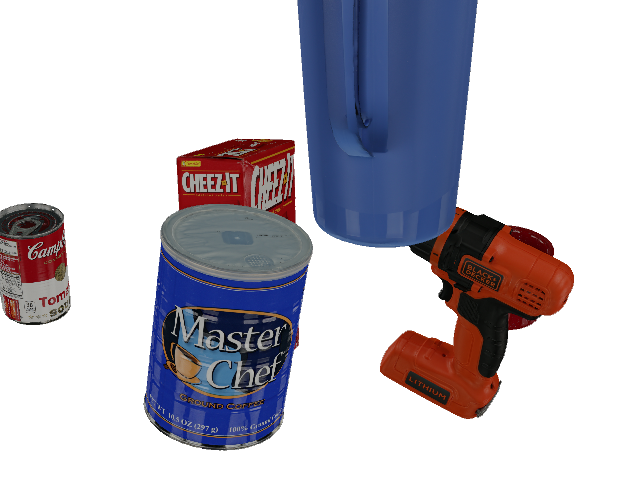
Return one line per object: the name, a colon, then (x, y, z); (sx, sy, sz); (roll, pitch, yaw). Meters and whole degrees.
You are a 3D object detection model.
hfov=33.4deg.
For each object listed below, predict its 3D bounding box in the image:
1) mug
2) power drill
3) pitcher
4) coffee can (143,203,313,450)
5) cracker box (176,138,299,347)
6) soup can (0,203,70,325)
mug: (0.194, 0.035, 1.140); (0.093, 0.081, 0.117); (-5, 30, -9)
power drill: (0.106, 0.054, 0.910); (0.184, 0.188, 0.057); (28, 45, 18)
pitcher: (0.043, -0.118, 0.755); (0.149, 0.243, 0.145); (-12, 27, -24)
coffee can: (-0.066, 0.059, 0.744); (0.102, 0.140, 0.103); (8, 25, -4)
cracker box: (-0.070, 0.018, 1.001); (0.072, 0.214, 0.164); (2, 11, 14)
soup can: (-0.283, 0.024, 1.050); (0.068, 0.102, 0.068); (2, 29, -1)
